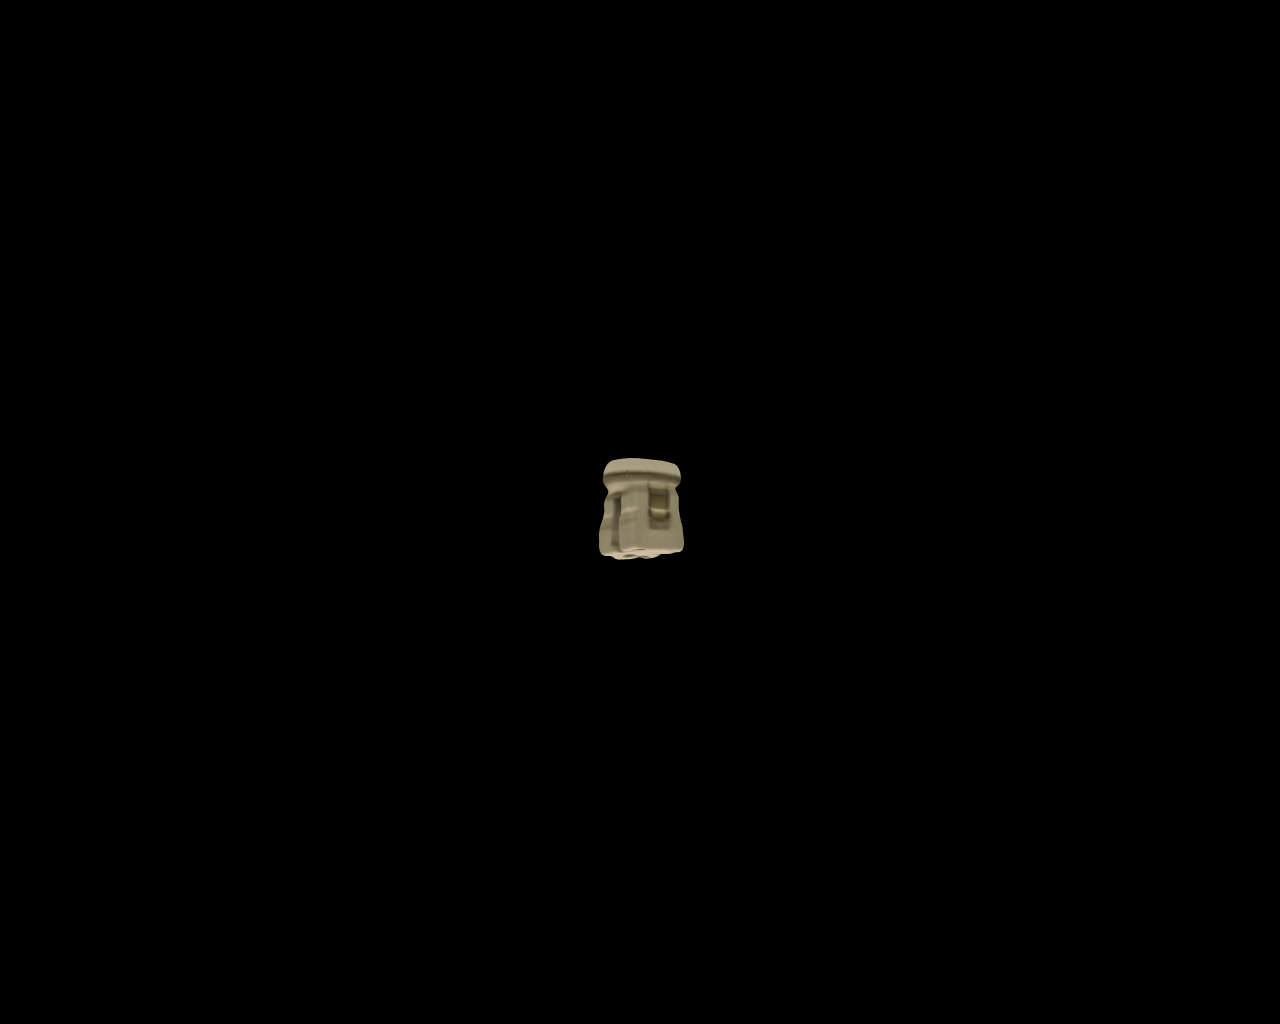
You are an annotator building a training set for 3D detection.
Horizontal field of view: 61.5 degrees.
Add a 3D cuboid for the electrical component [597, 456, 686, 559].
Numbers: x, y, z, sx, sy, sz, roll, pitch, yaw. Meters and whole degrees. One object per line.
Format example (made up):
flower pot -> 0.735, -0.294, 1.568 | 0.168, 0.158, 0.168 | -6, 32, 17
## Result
electrical component -> 0.001, -0.003, 0.650 | 0.048, 0.055, 0.066 | 6, -11, -31
